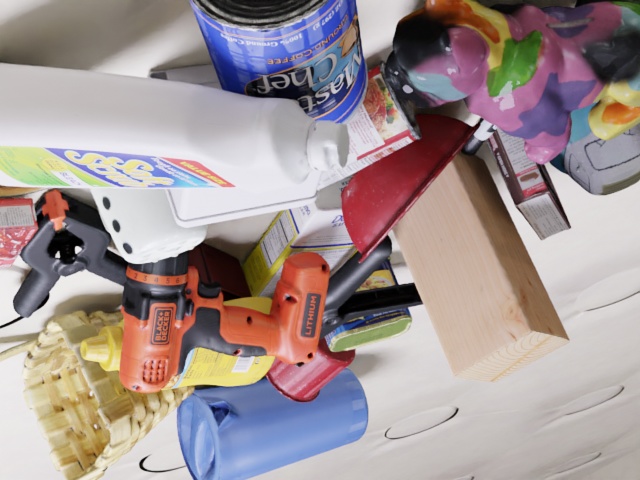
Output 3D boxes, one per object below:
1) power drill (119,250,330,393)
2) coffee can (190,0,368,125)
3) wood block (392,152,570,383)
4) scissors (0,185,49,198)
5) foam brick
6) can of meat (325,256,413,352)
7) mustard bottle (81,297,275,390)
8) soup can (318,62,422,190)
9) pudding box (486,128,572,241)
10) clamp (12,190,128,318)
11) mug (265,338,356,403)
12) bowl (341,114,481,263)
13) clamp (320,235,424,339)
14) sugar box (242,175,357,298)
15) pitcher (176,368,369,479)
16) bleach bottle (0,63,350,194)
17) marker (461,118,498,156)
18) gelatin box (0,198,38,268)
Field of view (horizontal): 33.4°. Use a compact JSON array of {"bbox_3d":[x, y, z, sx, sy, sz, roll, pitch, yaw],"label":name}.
[{"bbox_3d":[-0.085,0.045,0.957,0.187,0.057,0.184,3,103,-30],"label":"power drill"},{"bbox_3d":[-0.025,-0.138,0.688,0.103,0.103,0.140,-20,155,-2],"label":"coffee can"},{"bbox_3d":[0.144,0.022,1.021,0.091,0.206,0.090,-34,153,25],"label":"wood block"},{"bbox_3d":[-0.163,-0.076,0.809,0.201,0.016,0.096,-19,161,-3],"label":"scissors"},{"bbox_3d":[-0.112,0.043,1.055,0.051,0.053,0.078,-29,153,18],"label":"foam brick"},{"bbox_3d":[0.044,0.071,1.194,0.102,0.084,0.057,-15,155,-13],"label":"can of meat"},{"bbox_3d":[-0.134,0.100,1.016,0.191,0.058,0.096,0,130,-34],"label":"mustard bottle"},{"bbox_3d":[0.022,-0.090,0.865,0.102,0.068,0.068,-26,155,14],"label":"soup can"},{"bbox_3d":[0.204,-0.059,1.041,0.039,0.090,0.113,-27,154,16],"label":"pudding box"},{"bbox_3d":[-0.228,0.017,0.930,0.120,0.039,0.171,-23,151,-7],"label":"clamp"},{"bbox_3d":[-0.006,0.131,1.291,0.082,0.093,0.117,-43,178,32],"label":"mug"},{"bbox_3d":[0.068,-0.057,0.933,0.162,0.055,0.162,-50,178,-3],"label":"bowl"},{"bbox_3d":[0.016,0.070,1.108,0.210,0.036,0.164,-29,150,19],"label":"clamp"},{"bbox_3d":[-0.007,0.001,1.059,0.093,0.048,0.176,-4,147,-33],"label":"sugar box"},{"bbox_3d":[-0.064,0.249,1.432,0.242,0.145,0.149,-9,-170,-30],"label":"pitcher"},{"bbox_3d":[-0.107,-0.069,0.680,0.251,0.068,0.102,4,161,17],"label":"bleach bottle"},{"bbox_3d":[0.163,-0.116,0.977,0.020,0.020,0.121,-5,151,-31],"label":"marker"},{"bbox_3d":[-0.274,-0.002,0.852,0.073,0.030,0.089,-4,160,-33],"label":"gelatin box"}]
